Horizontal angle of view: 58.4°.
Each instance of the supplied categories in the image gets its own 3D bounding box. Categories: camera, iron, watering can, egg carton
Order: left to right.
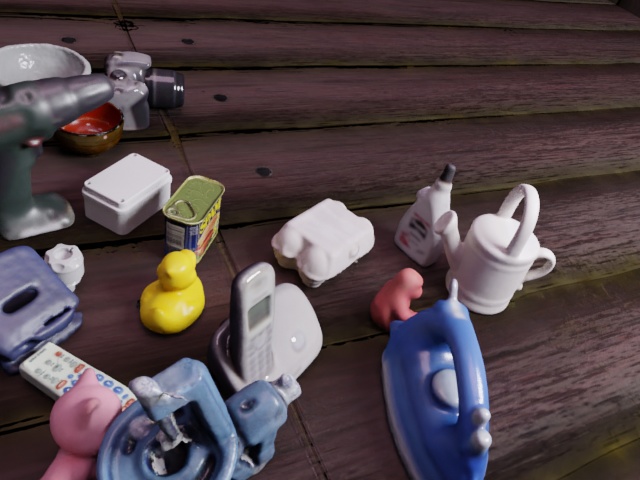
[{"bbox_3d":[-0.311,-0.273,1.021,0.137,0.101,0.143,0,43,-18],"label":"camera"},{"bbox_3d":[0.008,0.003,0.836,0.107,0.069,0.151,35,44,21],"label":"egg carton"},{"bbox_3d":[0.149,0.173,0.635,0.119,0.141,0.258,6,42,-10],"label":"iron"},{"bbox_3d":[0.249,0.007,0.811,0.173,0.194,0.100,-1,43,-18],"label":"watering can"}]

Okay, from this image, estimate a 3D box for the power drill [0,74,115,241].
[{"bbox_3d":[-0.374,-0.107,0.733,0.230,0.208,0.075,-18,51,-33],"label":"power drill"}]

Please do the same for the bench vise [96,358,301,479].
[{"bbox_3d":[-0.110,0.156,0.513,0.121,0.220,0.208,30,43,17],"label":"bench vise"}]

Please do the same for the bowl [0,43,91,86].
[{"bbox_3d":[-0.480,-0.269,0.984,0.167,0.075,0.167,9,41,-8],"label":"bowl"}]

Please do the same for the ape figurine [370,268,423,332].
[{"bbox_3d":[0.111,0.077,0.768,0.076,0.092,0.077,8,41,-8],"label":"ape figurine"}]

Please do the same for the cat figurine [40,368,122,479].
[{"bbox_3d":[-0.222,0.188,0.520,0.067,0.118,0.128,18,41,3],"label":"cat figurine"}]

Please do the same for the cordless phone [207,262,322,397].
[{"bbox_3d":[-0.052,0.085,0.637,0.094,0.185,0.148,32,43,19],"label":"cordless phone"}]

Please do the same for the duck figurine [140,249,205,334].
[{"bbox_3d":[-0.180,0.056,0.705,0.077,0.086,0.104,17,41,3],"label":"duck figurine"}]

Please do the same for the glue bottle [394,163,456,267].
[{"bbox_3d":[0.166,-0.043,0.857,0.037,0.173,0.078,-26,55,-37],"label":"glue bottle"}]

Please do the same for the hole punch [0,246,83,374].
[{"bbox_3d":[-0.332,0.073,0.634,0.101,0.091,0.109,29,42,15],"label":"hole punch"}]
